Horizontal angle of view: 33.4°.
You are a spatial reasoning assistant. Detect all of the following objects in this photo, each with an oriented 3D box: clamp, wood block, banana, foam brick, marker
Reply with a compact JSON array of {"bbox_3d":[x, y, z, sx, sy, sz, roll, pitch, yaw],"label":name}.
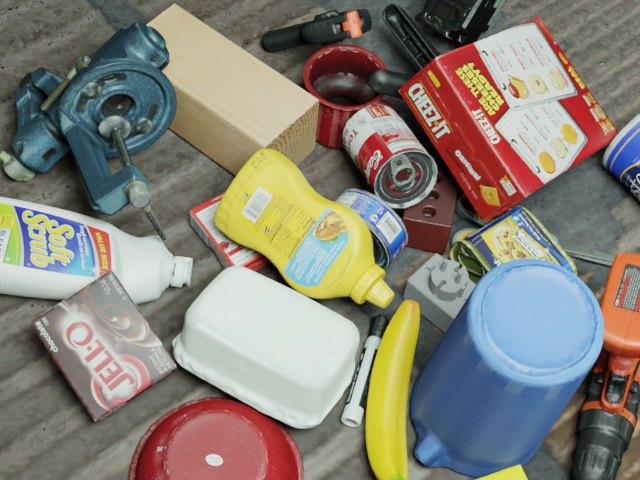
[{"bbox_3d":[0.141,-0.171,1.179,0.209,0.036,0.164,29,40,-21],"label":"clamp"},{"bbox_3d":[-0.110,-0.153,1.161,0.206,0.090,0.090,35,61,17],"label":"wood block"},{"bbox_3d":[0.071,0.153,0.995,0.037,0.070,0.197,24,52,-29],"label":"banana"},{"bbox_3d":[0.115,-0.034,1.126,0.053,0.051,0.078,11,57,3],"label":"foam brick"},{"bbox_3d":[0.046,0.124,1.038,0.020,0.020,0.121,17,58,6],"label":"marker"},{"bbox_3d":[0.000,-0.236,1.203,0.120,0.171,0.039,-22,101,-6],"label":"clamp"}]

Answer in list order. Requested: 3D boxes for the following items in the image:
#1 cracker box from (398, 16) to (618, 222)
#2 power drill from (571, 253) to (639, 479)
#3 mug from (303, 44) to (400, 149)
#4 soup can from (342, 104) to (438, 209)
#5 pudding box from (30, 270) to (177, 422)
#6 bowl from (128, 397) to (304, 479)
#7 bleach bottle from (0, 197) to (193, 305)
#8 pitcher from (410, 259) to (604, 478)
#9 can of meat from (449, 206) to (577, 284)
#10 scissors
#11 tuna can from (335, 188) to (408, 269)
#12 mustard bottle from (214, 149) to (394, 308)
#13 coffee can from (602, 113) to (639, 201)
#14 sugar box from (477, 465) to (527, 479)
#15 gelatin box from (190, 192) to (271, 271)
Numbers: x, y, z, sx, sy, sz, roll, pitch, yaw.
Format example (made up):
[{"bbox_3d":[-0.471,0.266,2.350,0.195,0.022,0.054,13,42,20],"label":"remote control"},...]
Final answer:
[{"bbox_3d":[0.202,-0.132,1.122,0.213,0.072,0.164,-29,85,-44],"label":"cracker box"},{"bbox_3d":[0.270,0.117,0.964,0.057,0.188,0.184,14,53,15],"label":"power drill"},{"bbox_3d":[0.036,-0.149,1.174,0.117,0.081,0.093,27,59,12],"label":"mug"},{"bbox_3d":[0.070,-0.088,1.100,0.068,0.068,0.102,-13,39,-13],"label":"soup can"},{"bbox_3d":[-0.201,0.099,0.994,0.090,0.039,0.113,-34,86,-12],"label":"pudding box"},{"bbox_3d":[-0.093,0.205,0.955,0.162,0.055,0.162,2,58,-3],"label":"bowl"},{"bbox_3d":[-0.252,0.011,1.061,0.250,0.068,0.102,7,60,-3],"label":"bleach bottle"},{"bbox_3d":[0.167,0.106,0.926,0.145,0.243,0.149,6,63,-1],"label":"pitcher"},{"bbox_3d":[0.196,0.025,1.079,0.083,0.057,0.102,-31,73,-19],"label":"can of meat"},{"bbox_3d":[0.226,0.013,1.127,0.202,0.016,0.096,30,62,14],"label":"scissors"},{"bbox_3d":[0.045,-0.010,1.084,0.086,0.086,0.033,33,62,15],"label":"tuna can"},{"bbox_3d":[-0.007,0.001,1.040,0.192,0.058,0.096,38,103,15],"label":"mustard bottle"},{"bbox_3d":[0.388,-0.068,1.140,0.102,0.103,0.140,-29,64,-21],"label":"coffee can"},{"bbox_3d":[0.113,0.270,0.936,0.176,0.048,0.093,-15,60,-15],"label":"sugar box"},{"bbox_3d":[-0.081,-0.009,1.106,0.073,0.030,0.089,-30,66,-22],"label":"gelatin box"}]
